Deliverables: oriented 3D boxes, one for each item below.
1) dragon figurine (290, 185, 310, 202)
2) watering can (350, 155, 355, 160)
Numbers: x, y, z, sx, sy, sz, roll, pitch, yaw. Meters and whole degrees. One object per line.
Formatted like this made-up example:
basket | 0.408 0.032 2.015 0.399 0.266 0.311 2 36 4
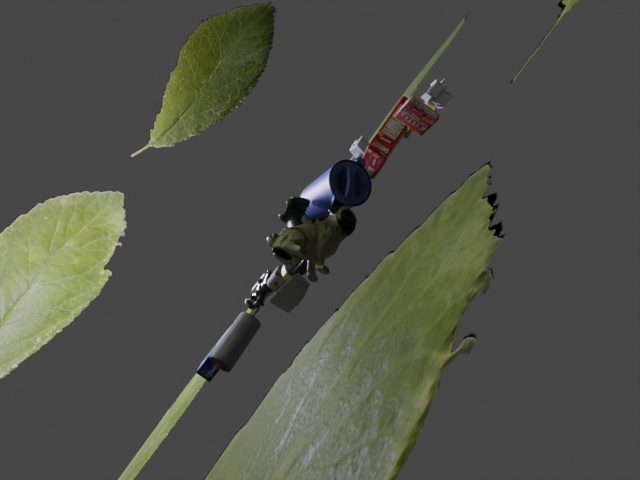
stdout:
dragon figurine | 0.006 -0.093 1.843 0.406 0.120 0.249 -28 40 28
watering can | 0.082 -0.258 2.165 0.350 0.104 0.223 -51 7 -10
